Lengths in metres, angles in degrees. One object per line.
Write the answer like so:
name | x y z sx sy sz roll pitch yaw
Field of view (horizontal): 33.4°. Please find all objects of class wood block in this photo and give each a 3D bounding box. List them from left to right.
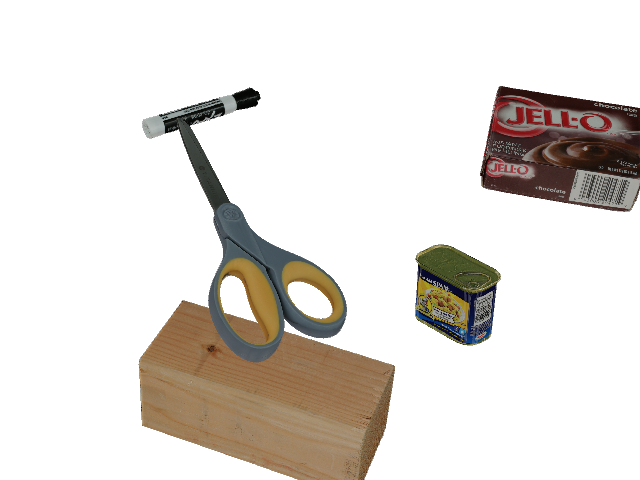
wood block | -0.048 0.139 0.951 0.206 0.090 0.090 16 41 14

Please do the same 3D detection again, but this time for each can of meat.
can of meat | 0.159 0.065 1.257 0.057 0.084 0.102 -24 38 -35

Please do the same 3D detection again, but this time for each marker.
marker | -0.112 -0.123 1.020 0.120 0.020 0.020 -21 9 -26

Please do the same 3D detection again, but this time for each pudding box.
pudding box | 0.181 -0.070 0.800 0.113 0.039 0.090 12 44 6

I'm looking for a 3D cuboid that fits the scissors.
scissors | -0.040 -0.006 0.693 0.096 0.202 0.016 6 -43 -20
